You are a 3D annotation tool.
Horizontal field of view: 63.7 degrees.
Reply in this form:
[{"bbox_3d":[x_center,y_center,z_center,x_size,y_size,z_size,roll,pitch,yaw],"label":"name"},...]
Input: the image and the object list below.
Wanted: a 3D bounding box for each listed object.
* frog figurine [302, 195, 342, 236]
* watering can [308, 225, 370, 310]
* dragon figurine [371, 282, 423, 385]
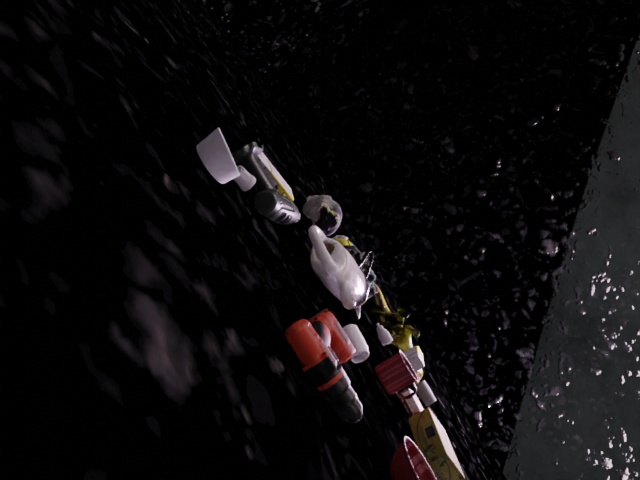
[{"bbox_3d":[0.005,-0.089,1.768,0.161,0.123,0.135,-128,-144,-69],"label":"frog figurine"},{"bbox_3d":[0.055,0.100,1.333,0.220,0.104,0.355,52,8,-40],"label":"watering can"},{"bbox_3d":[0.274,0.341,1.897,0.419,0.122,0.237,-116,-172,-47],"label":"dragon figurine"}]
